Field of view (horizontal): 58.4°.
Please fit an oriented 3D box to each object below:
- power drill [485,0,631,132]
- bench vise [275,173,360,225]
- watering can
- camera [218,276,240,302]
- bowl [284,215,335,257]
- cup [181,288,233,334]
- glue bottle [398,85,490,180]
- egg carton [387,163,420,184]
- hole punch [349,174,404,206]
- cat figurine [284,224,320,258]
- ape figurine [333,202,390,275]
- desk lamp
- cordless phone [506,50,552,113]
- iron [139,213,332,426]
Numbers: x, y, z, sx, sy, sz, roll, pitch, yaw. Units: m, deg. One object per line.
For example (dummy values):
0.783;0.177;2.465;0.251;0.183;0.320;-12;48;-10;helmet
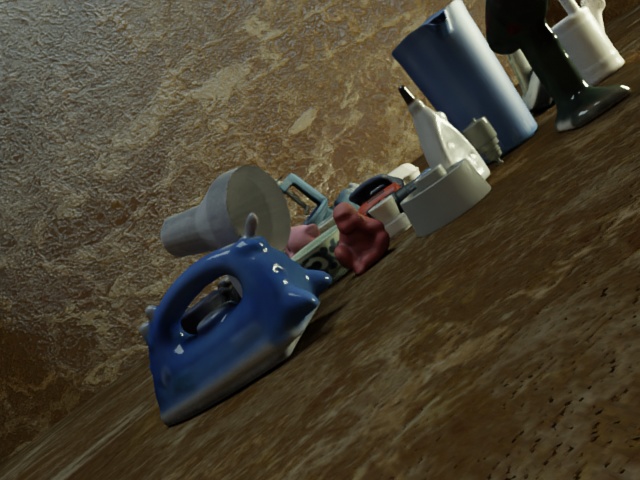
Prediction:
0.274;-0.239;0.693;0.075;0.208;0.230;-35;3;7;power drill
-0.005;-0.087;1.403;0.208;0.220;0.121;-38;4;-28;bench vise
0.419;-0.352;0.973;0.173;0.194;0.100;-38;4;-38;watering can
-0.161;0.117;1.113;0.143;0.101;0.136;-37;3;-27;camera
0.011;0.004;1.188;0.167;0.075;0.167;-36;3;3;bowl
-0.163;0.135;0.909;0.091;0.095;0.118;-33;4;41;cup
0.161;-0.141;0.784;0.078;0.173;0.037;-38;4;-39;glue bottle
0.180;-0.130;1.432;0.150;0.069;0.107;-36;3;-9;egg carton
0.131;-0.097;1.257;0.108;0.091;0.101;-34;4;30;hole punch
-0.030;0.019;0.991;0.067;0.118;0.127;-37;3;-22;cat figurine
0.049;-0.008;0.773;0.077;0.092;0.076;-34;3;24;ape figurine
-0.109;0.031;0.760;0.203;0.213;0.118;-34;4;36;desk lamp
0.403;-0.344;1.125;0.094;0.185;0.148;-35;3;12;cordless phone
-0.118;0.091;0.629;0.258;0.141;0.119;-35;3;15;iron
